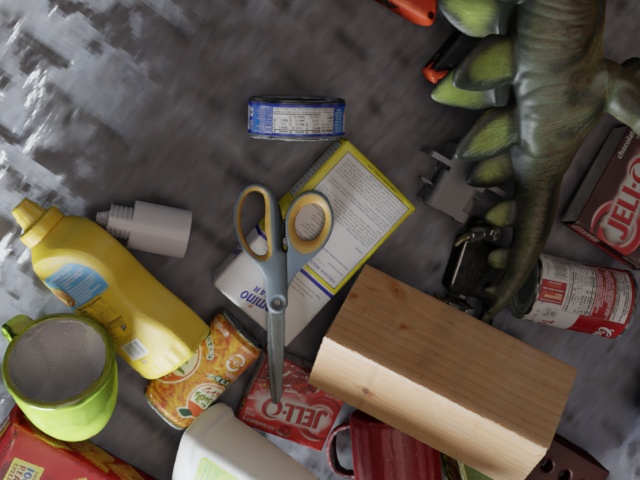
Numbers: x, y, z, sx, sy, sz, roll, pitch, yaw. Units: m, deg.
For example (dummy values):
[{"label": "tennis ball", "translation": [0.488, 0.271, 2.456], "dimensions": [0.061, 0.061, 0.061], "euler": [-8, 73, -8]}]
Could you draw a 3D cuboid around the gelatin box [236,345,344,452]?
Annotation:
[{"label": "gelatin box", "translation": [-0.025, 0.150, 1.003], "dimensions": [0.089, 0.030, 0.073], "euler": [23, 98, -13]}]

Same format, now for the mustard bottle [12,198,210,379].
[{"label": "mustard bottle", "translation": [-0.190, 0.036, 0.922], "dimensions": [0.191, 0.096, 0.058], "euler": [45, 53, -14]}]

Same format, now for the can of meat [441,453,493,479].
[{"label": "can of meat", "translation": [0.151, 0.213, 1.018], "dimensions": [0.057, 0.084, 0.102], "euler": [-19, 104, -6]}]

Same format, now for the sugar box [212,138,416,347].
[{"label": "sugar box", "translation": [-0.007, 0.001, 0.968], "dimensions": [0.093, 0.048, 0.176], "euler": [43, 96, -15]}]

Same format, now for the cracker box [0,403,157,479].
[{"label": "cracker box", "translation": [-0.230, 0.273, 0.973], "dimensions": [0.213, 0.072, 0.164], "euler": [34, 93, -15]}]

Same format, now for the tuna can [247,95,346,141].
[{"label": "tuna can", "translation": [-0.020, -0.106, 0.922], "dimensions": [0.086, 0.086, 0.034], "euler": [0, 101, -10]}]

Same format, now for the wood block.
[{"label": "wood block", "translation": [0.105, 0.120, 0.938], "dimensions": [0.206, 0.091, 0.090], "euler": [26, 54, 7]}]

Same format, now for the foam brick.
[{"label": "foam brick", "translation": [0.232, 0.222, 1.050], "dimensions": [0.078, 0.051, 0.053], "euler": [30, 95, -14]}]

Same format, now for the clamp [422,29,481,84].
[{"label": "clamp", "translation": [0.181, -0.162, 0.969], "dimensions": [0.171, 0.039, 0.120], "euler": [-24, 100, -2]}]

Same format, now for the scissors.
[{"label": "scissors", "translation": [-0.021, 0.042, 0.942], "dimensions": [0.096, 0.016, 0.202], "euler": [-15, 104, -3]}]

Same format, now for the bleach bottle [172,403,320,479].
[{"label": "bleach bottle", "translation": [-0.012, 0.249, 0.936], "dimensions": [0.251, 0.068, 0.103], "euler": [28, 124, 20]}]

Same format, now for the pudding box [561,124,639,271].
[{"label": "pudding box", "translation": [0.292, -0.040, 1.003], "dimensions": [0.090, 0.039, 0.113], "euler": [31, 82, -14]}]

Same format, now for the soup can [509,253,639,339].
[{"label": "soup can", "translation": [0.238, 0.051, 1.007], "dimensions": [0.102, 0.068, 0.068], "euler": [12, 99, -11]}]

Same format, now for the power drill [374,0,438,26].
[{"label": "power drill", "translation": [0.105, -0.285, 0.921], "dimensions": [0.184, 0.057, 0.188], "euler": [26, 94, -11]}]

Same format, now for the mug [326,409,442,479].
[{"label": "mug", "translation": [0.061, 0.199, 1.006], "dimensions": [0.117, 0.093, 0.081], "euler": [-2, 99, 28]}]
